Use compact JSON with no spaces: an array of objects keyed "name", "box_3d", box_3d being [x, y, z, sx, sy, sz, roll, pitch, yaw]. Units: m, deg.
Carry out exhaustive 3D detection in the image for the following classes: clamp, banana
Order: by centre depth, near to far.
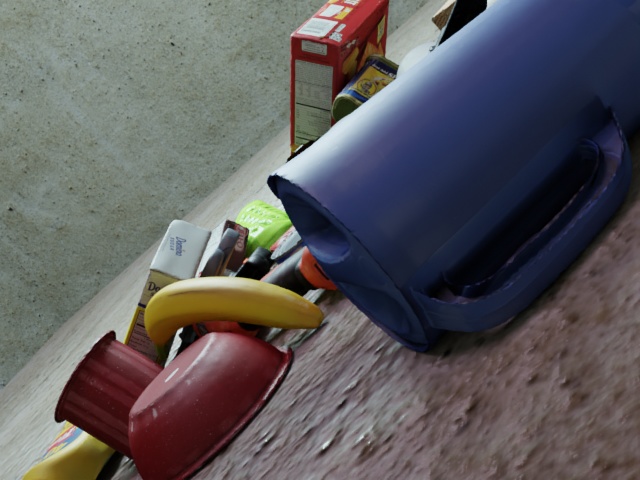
[{"name":"banana","box_3d":[-0.086,0.058,0.888,0.198,0.069,0.037,-13,46,41]},{"name":"clamp","box_3d":[0.112,-0.161,0.927,0.171,0.039,0.120,-78,12,-75]},{"name":"clamp","box_3d":[-0.096,0.065,1.145,0.165,0.036,0.210,-51,3,11]}]

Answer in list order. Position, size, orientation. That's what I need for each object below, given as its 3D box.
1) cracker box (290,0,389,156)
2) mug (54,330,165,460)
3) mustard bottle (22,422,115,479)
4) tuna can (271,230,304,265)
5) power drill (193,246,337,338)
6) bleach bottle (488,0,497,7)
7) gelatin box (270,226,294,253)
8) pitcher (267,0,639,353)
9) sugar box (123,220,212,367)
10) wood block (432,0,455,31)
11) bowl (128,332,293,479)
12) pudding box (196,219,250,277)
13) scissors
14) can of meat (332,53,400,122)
[{"name":"cracker box","box_3d":[0.026,-0.189,1.348,0.164,0.072,0.214,-52,-29,-48]},{"name":"mug","box_3d":[-0.174,0.146,0.938,0.093,0.081,0.117,-55,-8,-43]},{"name":"mustard bottle","box_3d":[-0.235,0.211,1.015,0.096,0.058,0.191,-39,10,22]},{"name":"tuna can","box_3d":[-0.007,0.001,1.079,0.086,0.033,0.086,-42,9,8]},{"name":"power drill","box_3d":[-0.020,0.023,0.959,0.188,0.057,0.184,-39,7,28]},{"name":"bleach bottle","box_3d":[0.218,-0.221,0.989,0.068,0.102,0.251,-53,6,-22]},{"name":"gelatin box","box_3d":[-0.009,-0.012,1.163,0.089,0.030,0.073,-45,8,-13]},{"name":"pitcher","box_3d":[0.104,-0.055,0.614,0.242,0.149,0.145,-41,-7,-11]},{"name":"sugar box","box_3d":[-0.155,0.075,1.009,0.093,0.048,0.176,-77,7,-58]},{"name":"wood block","box_3d":[0.230,-0.294,1.241,0.090,0.091,0.205,-31,15,52]},{"name":"bowl","box_3d":[-0.098,0.123,0.836,0.162,0.055,0.162,-42,9,8]},{"name":"pudding box","box_3d":[-0.129,0.042,1.273,0.090,0.039,0.113,-34,37,50]},{"name":"scissors","box_3d":[-0.125,0.082,1.017,0.096,0.016,0.202,-31,-35,-88]},{"name":"can of meat","box_3d":[0.075,-0.157,1.246,0.083,0.102,0.057,-52,-10,-35]}]
